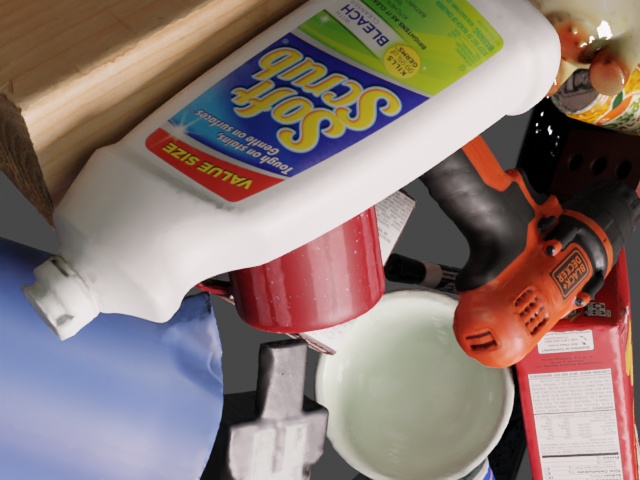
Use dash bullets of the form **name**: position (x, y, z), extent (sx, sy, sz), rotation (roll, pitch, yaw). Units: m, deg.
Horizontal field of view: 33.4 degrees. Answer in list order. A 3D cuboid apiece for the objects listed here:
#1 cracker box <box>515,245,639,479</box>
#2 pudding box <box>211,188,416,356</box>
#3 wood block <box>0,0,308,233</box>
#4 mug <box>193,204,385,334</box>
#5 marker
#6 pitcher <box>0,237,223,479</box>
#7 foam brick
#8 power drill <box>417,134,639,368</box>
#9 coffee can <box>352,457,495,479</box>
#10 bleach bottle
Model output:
- **cracker box**: position (0.181, 0.113, 0.722), extent (0.164, 0.072, 0.214), rotation (-59, 140, -63)
- **pudding box**: position (-0.004, 0.001, 0.639), extent (0.090, 0.039, 0.113), rotation (33, 80, -33)
- **wood block**: position (-0.071, -0.107, 0.515), extent (0.205, 0.091, 0.090), rotation (-35, 153, -22)
- **mug**: position (-0.022, -0.001, 0.559), extent (0.117, 0.093, 0.081), rotation (-8, 109, 4)
- **marker**: position (0.090, 0.027, 0.721), extent (0.120, 0.020, 0.020), rotation (12, 95, -36)
- **pitcher**: position (-0.180, 0.060, 0.488), extent (0.242, 0.145, 0.149), rotation (25, 75, -32)
- **foam brick**: position (0.211, -0.044, 0.751), extent (0.051, 0.078, 0.053), rotation (21, 87, -35)
- **power drill**: position (0.107, -0.045, 0.614), extent (0.184, 0.057, 0.187), rotation (-37, 99, -43)
- **coffee can**: position (0.084, 0.215, 0.693), extent (0.102, 0.103, 0.140), rotation (-28, 101, -26)
- **bleach bottle**: position (-0.015, -0.038, 0.472), extent (0.250, 0.103, 0.068), rotation (-38, 164, -19)
